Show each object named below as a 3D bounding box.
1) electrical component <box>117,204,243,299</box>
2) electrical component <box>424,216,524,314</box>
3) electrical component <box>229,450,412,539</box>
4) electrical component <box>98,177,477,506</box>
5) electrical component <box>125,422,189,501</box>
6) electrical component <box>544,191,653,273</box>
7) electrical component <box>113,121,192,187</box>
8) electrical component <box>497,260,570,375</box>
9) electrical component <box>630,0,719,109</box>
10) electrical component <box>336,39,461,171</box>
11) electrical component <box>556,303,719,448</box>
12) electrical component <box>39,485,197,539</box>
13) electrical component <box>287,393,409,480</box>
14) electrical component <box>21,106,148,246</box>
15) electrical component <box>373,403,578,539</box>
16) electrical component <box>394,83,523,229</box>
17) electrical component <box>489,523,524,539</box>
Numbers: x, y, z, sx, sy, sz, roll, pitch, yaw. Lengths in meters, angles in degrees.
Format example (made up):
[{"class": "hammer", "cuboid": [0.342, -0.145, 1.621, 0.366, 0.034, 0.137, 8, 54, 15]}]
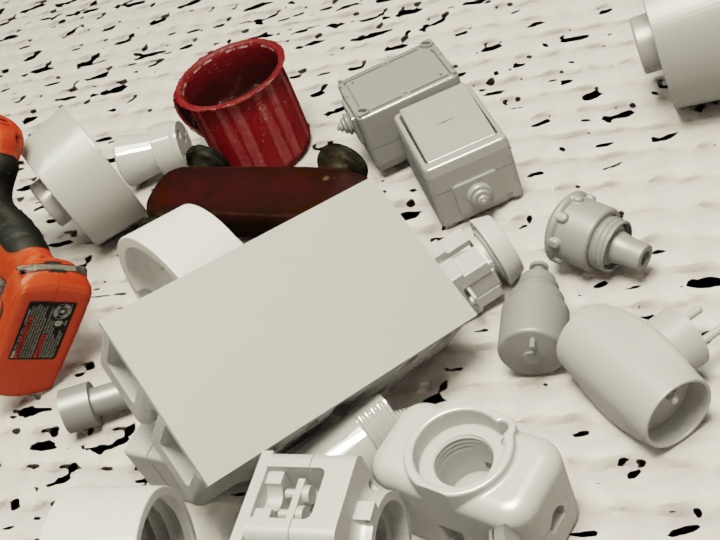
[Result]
[{"class": "electrical component", "cuboid": [-0.102, 0.007, 0.710, 0.060, 0.108, 0.108, -38, 42, -25]}, {"class": "electrical component", "cuboid": [0.070, -0.002, 0.681, 0.055, 0.048, 0.066, -33, 40, 1]}, {"class": "electrical component", "cuboid": [-0.025, 0.171, 0.501, 0.062, 0.089, 0.150, -3, 44, 23]}, {"class": "electrical component", "cuboid": [-0.042, 0.039, 0.620, 0.186, 0.060, 0.105, -30, 75, -26]}, {"class": "electrical component", "cuboid": [-0.083, 0.095, 0.647, 0.076, 0.047, 0.083, 5, 49, 30]}, {"class": "electrical component", "cuboid": [0.148, -0.018, 0.661, 0.062, 0.048, 0.048, 27, 61, 35]}, {"class": "electrical component", "cuboid": [-0.173, -0.098, 0.903, 0.055, 0.045, 0.045, -15, 41, 10]}, {"class": "electrical component", "cuboid": [0.104, 0.026, 0.636, 0.040, 0.040, 0.078, -7, 43, 20]}, {"class": "electrical component", "cuboid": [0.220, -0.163, 0.737, 0.060, 0.108, 0.108, -16, 40, 19]}, {"class": "electrical component", "cuboid": [0.029, -0.119, 0.815, 0.096, 0.061, 0.061, -25, 40, -1]}, {"class": "electrical component", "cuboid": [0.161, 0.046, 0.583, 0.079, 0.043, 0.077, -32, 41, -10]}, {"class": "electrical component", "cuboid": [-0.113, 0.161, 0.547, 0.060, 0.108, 0.108, -8, 42, 9]}, {"class": "electrical component", "cuboid": [-0.003, 0.103, 0.601, 0.081, 0.043, 0.043, -33, 41, -10]}, {"class": "electrical component", "cuboid": [-0.225, -0.068, 0.852, 0.060, 0.108, 0.108, -39, 42, -8]}, {"class": "electrical component", "cuboid": [0.058, 0.108, 0.553, 0.095, 0.059, 0.053, 13, 52, 36]}, {"class": "electrical component", "cuboid": [0.069, -0.080, 0.752, 0.062, 0.061, 0.096, -24, 40, 1]}, {"class": "electrical component", "cuboid": [0.062, 0.159, 0.481, 0.051, 0.080, 0.080, -25, 40, 8]}]
